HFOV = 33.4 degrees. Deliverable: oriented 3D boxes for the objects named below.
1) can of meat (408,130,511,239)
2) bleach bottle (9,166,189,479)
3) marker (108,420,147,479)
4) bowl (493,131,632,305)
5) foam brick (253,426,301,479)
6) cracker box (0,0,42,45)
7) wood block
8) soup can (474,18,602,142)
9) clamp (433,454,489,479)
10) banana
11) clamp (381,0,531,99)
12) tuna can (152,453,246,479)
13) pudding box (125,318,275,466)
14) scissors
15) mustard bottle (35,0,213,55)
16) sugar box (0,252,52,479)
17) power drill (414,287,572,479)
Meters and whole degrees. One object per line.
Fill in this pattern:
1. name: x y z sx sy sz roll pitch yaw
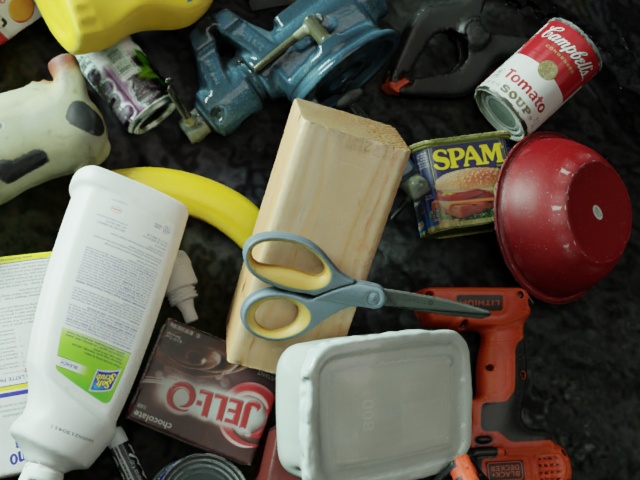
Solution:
1. can of meat: 0.133 -0.049 0.983 0.102 0.057 0.084 -8 80 -14
2. bleach bottle: -0.187 0.074 0.838 0.102 0.068 0.250 23 68 -16
3. marker: -0.158 0.186 0.881 0.020 0.020 0.121 -25 82 -17
4. bowl: 0.231 -0.023 0.965 0.161 0.055 0.162 4 83 -36
5. foam brick: -0.021 0.185 0.880 0.053 0.078 0.051 14 72 -9
6. cracker box: -0.262 -0.282 0.905 0.213 0.164 0.072 -41 42 -18
7. wood block: -0.006 0.001 0.870 0.090 0.091 0.206 15 107 -10
8. soup can: 0.202 -0.149 0.995 0.102 0.068 0.068 -42 88 -9
9. clamp: 0.097 0.245 0.865 0.120 0.171 0.039 -17 37 -13
10. banana: -0.114 -0.025 0.933 0.197 0.037 0.069 25 72 -5
11. clamp: 0.143 -0.208 1.026 0.209 0.036 0.164 -28 97 -14
12. tuna can: -0.099 0.218 0.865 0.086 0.034 0.086 11 68 -28
13. pudding box: -0.095 0.129 0.898 0.113 0.039 0.090 22 72 -6
14. scissors: 0.026 0.057 0.835 0.201 0.016 0.096 25 106 -12
15. mustard bottle: -0.148 -0.226 0.923 0.191 0.058 0.096 -23 77 -34
16. sugar box: -0.242 0.101 0.871 0.093 0.048 0.176 -7 81 -17
17. power drill: 0.123 0.137 0.936 0.184 0.057 0.187 0 78 -12
